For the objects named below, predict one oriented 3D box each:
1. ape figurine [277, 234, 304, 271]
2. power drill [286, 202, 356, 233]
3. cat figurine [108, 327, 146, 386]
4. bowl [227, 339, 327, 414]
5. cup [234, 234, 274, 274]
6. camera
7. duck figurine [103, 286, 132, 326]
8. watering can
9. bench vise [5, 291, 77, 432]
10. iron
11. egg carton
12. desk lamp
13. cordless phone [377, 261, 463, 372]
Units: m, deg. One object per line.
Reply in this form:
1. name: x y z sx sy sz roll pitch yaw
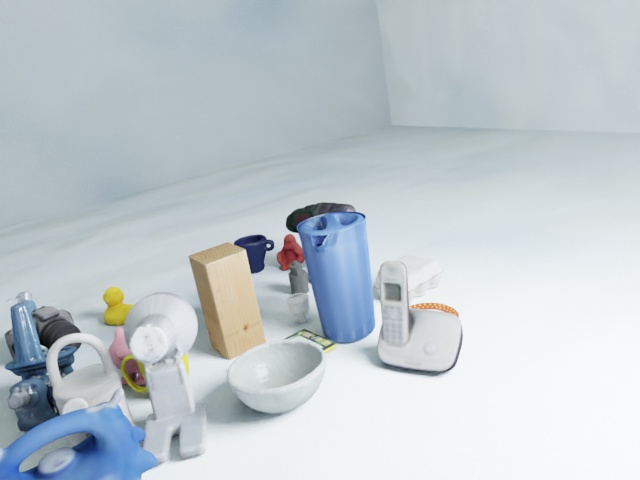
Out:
1. ape figurine: -0.079 0.028 1.557 0.077 0.092 0.076 -1 20 25
2. power drill: 0.013 0.005 1.392 0.228 0.208 0.076 9 26 45
3. cat figurine: -0.354 0.214 1.100 0.067 0.118 0.128 -2 20 24
4. bowl: -0.067 0.236 0.951 0.167 0.075 0.167 -9 18 3
5. cup: -0.171 0.041 1.562 0.117 0.095 0.092 -2 20 22
6. camera: -0.602 0.210 1.270 0.136 0.101 0.143 7 25 42
7. duck figurine: -0.494 0.156 1.398 0.104 0.086 0.078 5 24 39
8. watering can: -0.364 0.240 0.904 0.101 0.194 0.172 -21 21 -30
9. bench vise: -0.502 0.210 1.024 0.122 0.220 0.206 -18 20 -22
10. iron: -0.367 0.308 0.783 0.259 0.141 0.118 -19 20 -25
11. egg carton: 0.197 0.086 1.275 0.151 0.069 0.107 -25 24 -39
12. desk lamp: -0.247 0.206 0.914 0.118 0.214 0.203 -13 18 -8
13. cordless phone: 0.166 0.128 0.980 0.147 0.185 0.094 1 21 30
